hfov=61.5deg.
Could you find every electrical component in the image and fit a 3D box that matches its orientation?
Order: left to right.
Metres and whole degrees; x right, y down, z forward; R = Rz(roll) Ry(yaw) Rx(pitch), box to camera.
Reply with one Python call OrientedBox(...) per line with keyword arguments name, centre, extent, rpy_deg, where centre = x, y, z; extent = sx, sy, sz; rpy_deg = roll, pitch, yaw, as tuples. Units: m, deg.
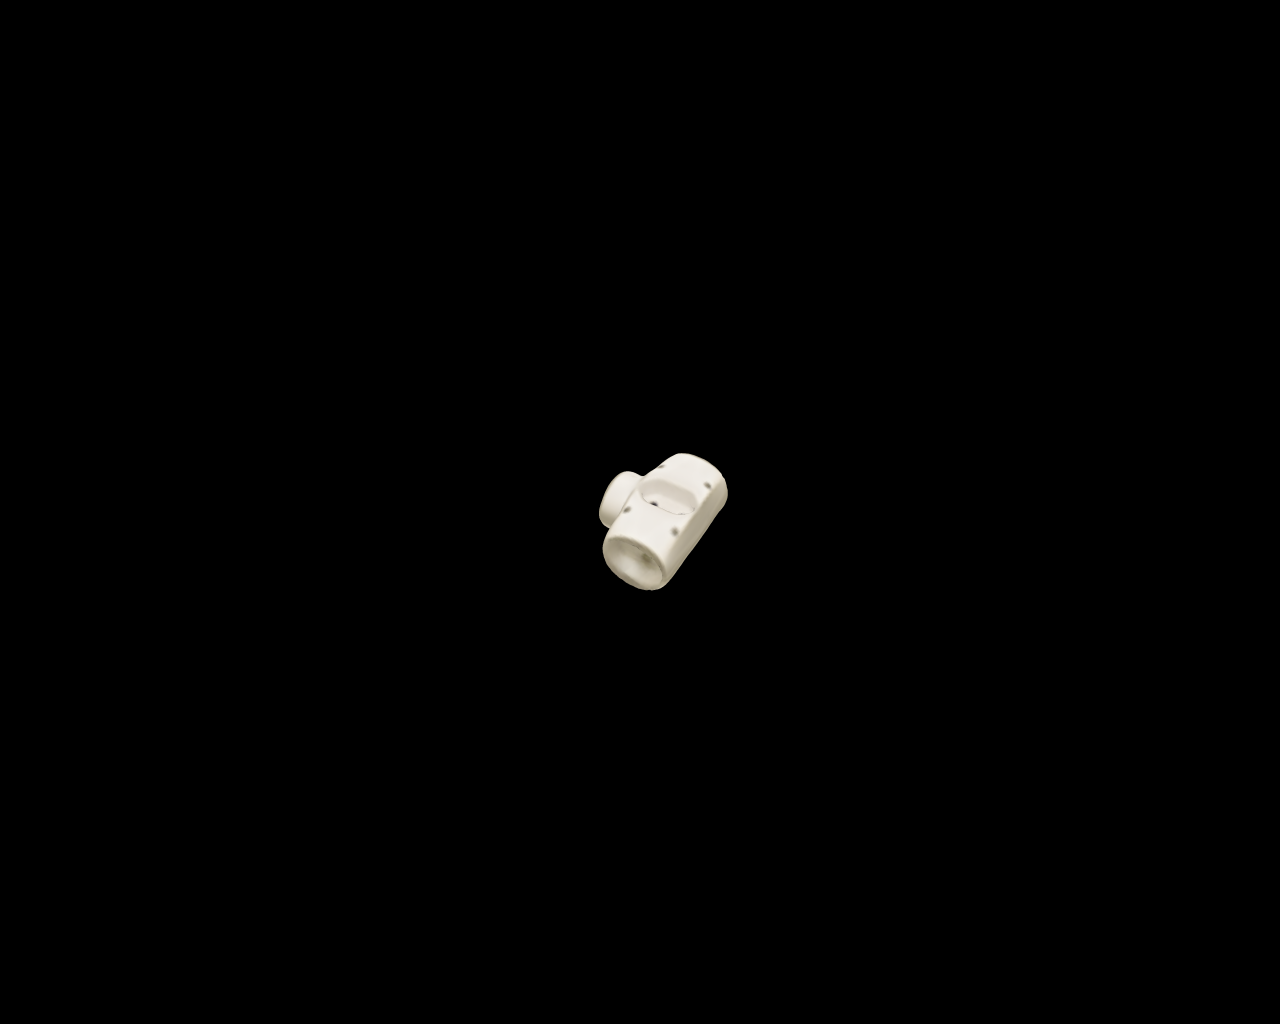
OrientedBox(name="electrical component", centre=(0.001, -0.003, 0.650), extent=(0.079, 0.077, 0.043), rpy_deg=(25, -36, 20))
